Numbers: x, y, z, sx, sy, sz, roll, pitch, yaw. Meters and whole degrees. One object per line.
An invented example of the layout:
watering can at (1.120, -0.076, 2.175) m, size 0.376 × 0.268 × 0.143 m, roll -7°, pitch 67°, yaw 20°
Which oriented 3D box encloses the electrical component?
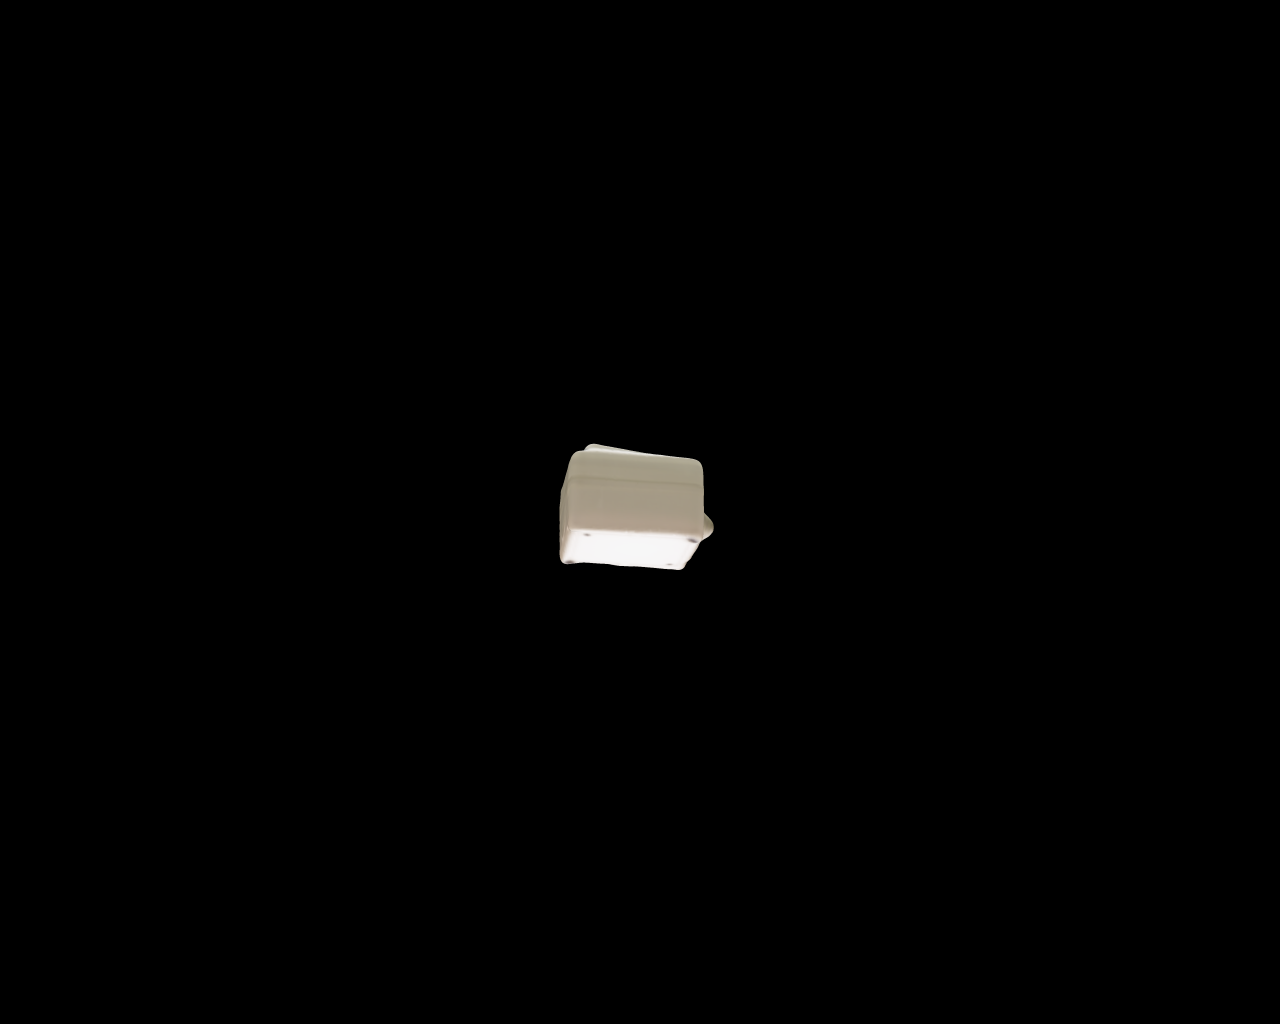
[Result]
electrical component at (0.001, -0.003, 0.650) m, size 0.096 × 0.061 × 0.061 m, roll 4°, pitch -24°, yaw -9°
